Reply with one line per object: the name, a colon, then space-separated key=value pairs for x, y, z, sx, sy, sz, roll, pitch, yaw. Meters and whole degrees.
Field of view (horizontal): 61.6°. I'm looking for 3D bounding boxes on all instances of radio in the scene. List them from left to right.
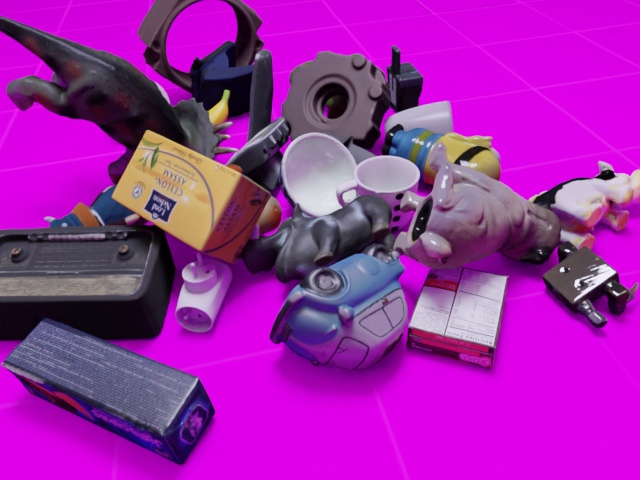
radio: x=-0.293 y=0.047 z=0.629 sx=0.230 sy=0.073 sz=0.131 roll=0 pitch=40 yaw=3

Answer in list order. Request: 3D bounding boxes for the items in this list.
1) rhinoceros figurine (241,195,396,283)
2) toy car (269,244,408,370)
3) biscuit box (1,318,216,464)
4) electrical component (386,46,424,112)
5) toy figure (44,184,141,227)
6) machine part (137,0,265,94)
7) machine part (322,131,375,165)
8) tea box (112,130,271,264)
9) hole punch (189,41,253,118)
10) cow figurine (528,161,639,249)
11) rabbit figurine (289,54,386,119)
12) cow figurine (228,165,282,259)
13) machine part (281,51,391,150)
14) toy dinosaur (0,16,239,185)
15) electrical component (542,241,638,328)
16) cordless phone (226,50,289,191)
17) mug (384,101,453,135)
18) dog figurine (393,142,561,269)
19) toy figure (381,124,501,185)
rhinoceros figurine: x=-0.001 y=-0.002 z=0.647 sx=0.190 sy=0.073 sz=0.112 roll=-20 pitch=54 yaw=0
toy car: x=0.035 y=0.079 z=0.555 sx=0.161 sy=0.109 sz=0.103 roll=-22 pitch=64 yaw=-37
biscuit box: x=-0.202 y=0.141 z=0.516 sx=0.203 sy=0.059 sz=0.063 roll=14 pitch=49 yaw=22
electrical component: x=0.151 y=-0.291 z=0.970 sx=0.048 sy=0.119 sz=0.075 roll=-12 pitch=37 yaw=-9
toy figure: x=-0.301 y=-0.032 z=0.741 sx=0.154 sy=0.057 sz=0.064 roll=-35 pitch=43 yaw=-26
machine part: x=-0.222 y=-0.383 z=1.025 sx=0.201 sy=0.201 sz=0.087 roll=-51 pitch=49 yaw=13
machine part: x=0.056 y=-0.105 z=0.794 sx=0.139 sy=0.084 sz=0.039 roll=25 pitch=23 yaw=19
tea box: x=-0.153 y=-0.052 z=0.630 sx=0.170 sy=0.068 sz=0.098 roll=25 pitch=87 yaw=30
hole punch: x=-0.170 y=-0.280 z=0.983 sx=0.092 sy=0.142 sz=0.116 roll=40 pitch=64 yaw=10
cow figurine: x=0.356 y=-0.054 z=0.708 sx=0.167 sy=0.068 sz=0.098 roll=-26 pitch=38 yaw=-26
rabbit figurine: x=0.031 y=-0.293 z=0.980 sx=0.170 sy=0.121 sz=0.159 roll=23 pitch=39 yaw=25
cow figurine: x=-0.144 y=-0.042 z=0.718 sx=0.195 sy=0.085 sz=0.127 roll=6 pitch=41 yaw=16
machine part: x=0.023 y=-0.213 z=0.856 sx=0.180 sy=0.179 sz=0.056 roll=15 pitch=1 yaw=22
toy dinosaur: x=-0.273 y=-0.186 z=0.745 sx=0.192 sy=0.404 sz=0.131 roll=-10 pitch=65 yaw=22
electrical component: x=0.303 y=0.048 z=0.607 sx=0.078 sy=0.045 sz=0.102 roll=-42 pitch=43 yaw=0
cordless phone: x=-0.092 y=-0.176 z=0.787 sx=0.089 sy=0.184 sz=0.147 roll=10 pitch=29 yaw=10
mug: x=0.158 y=-0.183 z=0.871 sx=0.107 sy=0.080 sz=0.110 roll=-5 pitch=36 yaw=9
dog figurine: x=0.194 y=-0.006 z=0.603 sx=0.190 sy=0.121 sz=0.172 roll=23 pitch=48 yaw=-6
toy figure: x=0.173 y=-0.112 z=0.782 sx=0.180 sy=0.082 sz=0.089 roll=25 pitch=58 yaw=24
